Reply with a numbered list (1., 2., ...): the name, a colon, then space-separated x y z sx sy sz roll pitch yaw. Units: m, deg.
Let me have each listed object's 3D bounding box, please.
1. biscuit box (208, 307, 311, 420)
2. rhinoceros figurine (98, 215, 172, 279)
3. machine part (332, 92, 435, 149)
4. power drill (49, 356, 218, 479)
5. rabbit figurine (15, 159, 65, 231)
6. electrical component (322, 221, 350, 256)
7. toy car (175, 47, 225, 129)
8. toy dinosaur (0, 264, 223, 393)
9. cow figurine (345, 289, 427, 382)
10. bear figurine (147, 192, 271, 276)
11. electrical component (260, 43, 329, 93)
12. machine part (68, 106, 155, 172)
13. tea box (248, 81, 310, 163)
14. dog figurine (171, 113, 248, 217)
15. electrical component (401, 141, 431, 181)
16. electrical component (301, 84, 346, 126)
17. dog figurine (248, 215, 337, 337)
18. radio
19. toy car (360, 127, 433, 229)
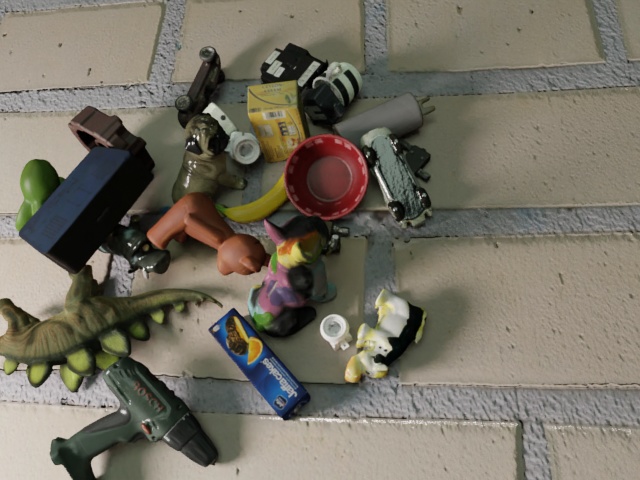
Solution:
1. biscuit box: -0.102 0.208 0.909 0.063 0.059 0.203 -41 67 -12
2. rhinoceros figurine: -0.363 0.012 1.013 0.191 0.111 0.073 18 40 29
3. machine part: 0.115 -0.227 1.073 0.243 0.079 0.079 -24 64 -3
4. power drill: -0.308 0.323 0.865 0.207 0.086 0.232 -38 85 -2
5. rabbit figurine: -0.527 -0.081 1.042 0.121 0.170 0.159 10 66 13
6. electrical component: -0.003 -0.004 1.002 0.102 0.045 0.078 14 69 14
7. toy car: -0.253 -0.326 1.164 0.053 0.089 0.202 13 66 14
8. toy dinosaur: -0.416 0.153 0.962 0.472 0.105 0.198 -23 72 -4
9. cow figurine: 0.110 0.172 0.896 0.098 0.068 0.167 25 72 11
10. bear figurine: -0.192 0.010 0.983 0.196 0.120 0.132 46 105 0
11. electrical component: -0.062 -0.361 1.171 0.134 0.058 0.115 31 71 20
12. machine part: -0.416 -0.190 1.081 0.180 0.179 0.056 27 69 19
13. tea box: -0.076 -0.226 1.048 0.098 0.169 0.068 -5 66 4
14. dog figurine: -0.238 -0.132 1.015 0.121 0.190 0.172 26 73 18
15. electrical component: 0.187 -0.156 1.060 0.094 0.021 0.063 37 75 22
16. electrical component: 0.011 -0.272 1.081 0.119 0.074 0.048 10 60 56
17. dog figurine: -0.056 0.055 0.888 0.191 0.219 0.109 -42 64 -13
18. radio: -0.421 -0.061 0.967 0.131 0.073 0.229 16 64 37
19. toy car: 0.142 -0.116 1.011 0.073 0.056 0.201 -26 85 -2
